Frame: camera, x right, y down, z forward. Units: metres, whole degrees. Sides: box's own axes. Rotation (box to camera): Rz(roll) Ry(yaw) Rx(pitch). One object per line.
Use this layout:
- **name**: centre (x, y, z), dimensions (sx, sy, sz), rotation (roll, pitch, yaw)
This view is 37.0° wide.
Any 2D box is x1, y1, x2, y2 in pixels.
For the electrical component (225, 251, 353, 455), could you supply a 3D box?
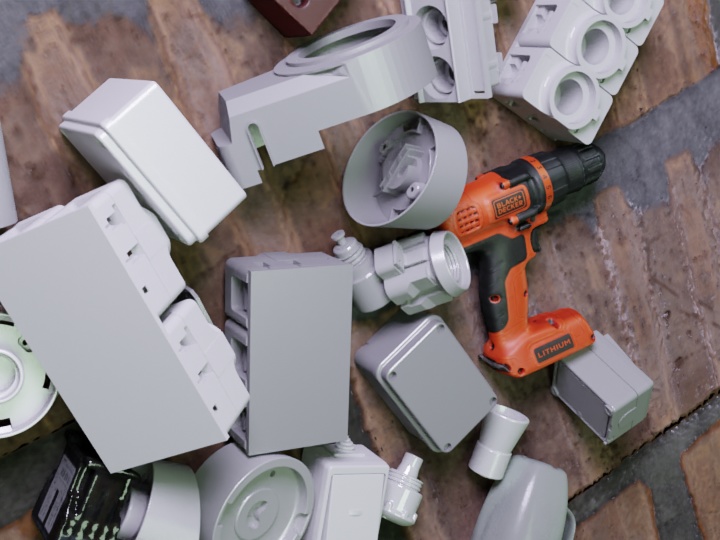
- **electrical component**: centre (-0.061, 0.065, 0.879), dimensions (0.089, 0.062, 0.150), rotation (-4, 104, -27)

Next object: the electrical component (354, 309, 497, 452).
- **electrical component**: centre (0.060, 0.097, 0.953), dimensions (0.078, 0.057, 0.113), rotation (-43, 117, -13)

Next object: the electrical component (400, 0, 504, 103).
- **electrical component**: centre (0.076, -0.204, 0.883), dimensions (0.063, 0.079, 0.121), rotation (-26, 114, -41)

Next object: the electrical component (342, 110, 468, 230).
- **electrical component**: centre (0.038, -0.080, 0.879), dimensions (0.064, 0.099, 0.099), rotation (9, 97, -35)

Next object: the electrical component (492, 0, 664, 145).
- **electrical component**: centre (0.194, -0.198, 0.952), dimensions (0.089, 0.062, 0.150), rotation (29, 87, -30)

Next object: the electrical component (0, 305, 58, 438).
- **electrical component**: centre (-0.265, 0.075, 0.785), dimensions (0.099, 0.064, 0.099), rotation (0, 92, -18)

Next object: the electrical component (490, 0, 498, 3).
- **electrical component**: centre (0.115, -0.246, 0.908), dimensions (0.040, 0.046, 0.040), rotation (-7, 105, -27)

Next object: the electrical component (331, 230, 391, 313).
- **electrical component**: centre (0.000, 0.000, 0.908), dimensions (0.040, 0.040, 0.078), rotation (-40, 117, -15)

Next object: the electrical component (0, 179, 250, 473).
- **electrical component**: centre (-0.169, 0.040, 0.758), dimensions (0.105, 0.060, 0.186), rotation (-19, 109, 25)

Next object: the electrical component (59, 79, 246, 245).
- **electrical component**: centre (-0.150, -0.079, 0.771), dimensions (0.056, 0.109, 0.108), rotation (-45, 118, -15)

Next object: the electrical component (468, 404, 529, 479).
- **electrical component**: centre (0.128, 0.164, 1.015), dimensions (0.044, 0.044, 0.065), rotation (15, 99, -30)

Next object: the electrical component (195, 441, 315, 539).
- **electrical component**: centre (-0.097, 0.192, 0.885), dimensions (0.108, 0.060, 0.108), rotation (-22, 122, -40)

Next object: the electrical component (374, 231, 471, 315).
- **electrical component**: centre (0.056, 0.000, 0.903), dimensions (0.078, 0.057, 0.058), rotation (41, 39, -47)

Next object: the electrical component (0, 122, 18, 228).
- **electrical component**: centre (-0.283, -0.065, 0.740), dimensions (0.079, 0.044, 0.077), rotation (-13, 107, -25)

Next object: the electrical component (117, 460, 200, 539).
- **electrical component**: centre (-0.158, 0.198, 0.839), dimensions (0.064, 0.099, 0.099), rotation (24, 90, -24)

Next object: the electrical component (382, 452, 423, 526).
- **electrical component**: centre (0.037, 0.196, 0.972), dimensions (0.048, 0.048, 0.062), rotation (32, 76, -30)

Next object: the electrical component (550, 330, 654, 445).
- **electrical component**: centre (0.228, 0.105, 1.028), dimensions (0.061, 0.096, 0.061), rotation (-30, 143, -19)

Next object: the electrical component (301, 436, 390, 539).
- **electrical component**: centre (-0.015, 0.193, 0.933), dimensions (0.062, 0.061, 0.096), rotation (5, 99, -29)
